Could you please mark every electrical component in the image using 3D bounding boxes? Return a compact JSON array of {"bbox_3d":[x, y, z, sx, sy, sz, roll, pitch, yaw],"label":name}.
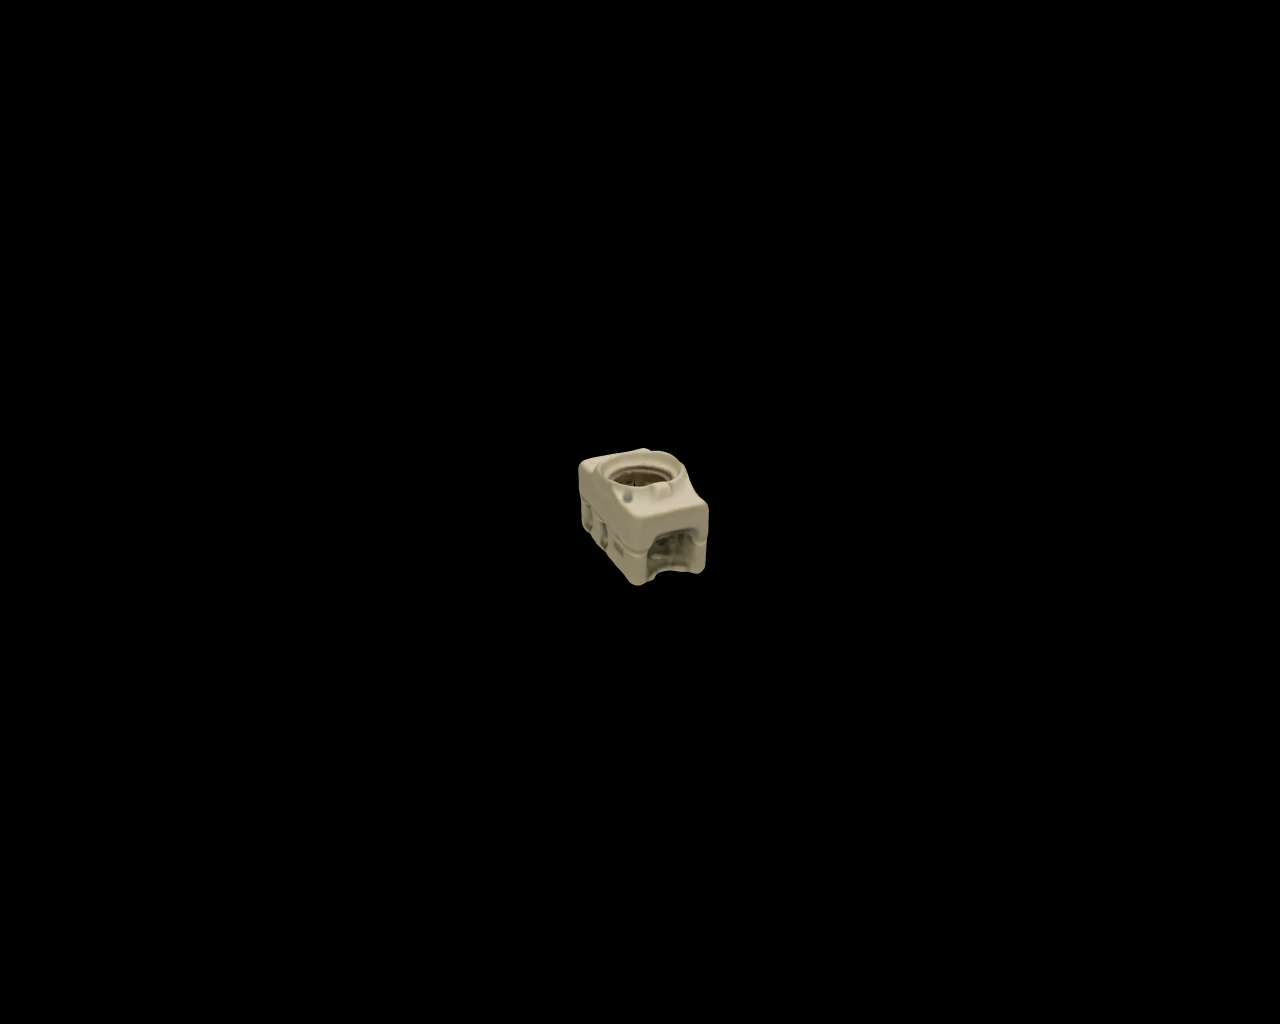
[{"bbox_3d":[0.001,-0.003,0.650,0.050,0.055,0.089,-11,29,-21],"label":"electrical component"}]
